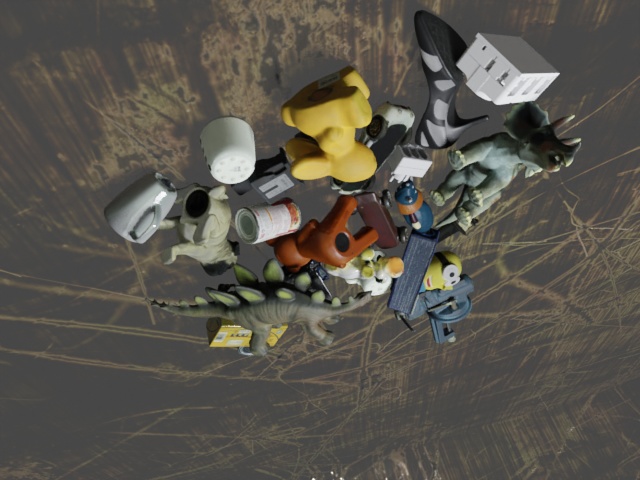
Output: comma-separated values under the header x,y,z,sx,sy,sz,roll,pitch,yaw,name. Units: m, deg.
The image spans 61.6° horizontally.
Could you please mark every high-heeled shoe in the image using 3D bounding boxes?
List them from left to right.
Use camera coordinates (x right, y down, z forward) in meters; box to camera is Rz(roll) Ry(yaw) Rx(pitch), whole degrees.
x,y,z,sx,sy,sz,roll,pitch,yaw,name
0.171,-0.246,0.864,0.145,0.086,0.248,-6,137,42,high-heeled shoe

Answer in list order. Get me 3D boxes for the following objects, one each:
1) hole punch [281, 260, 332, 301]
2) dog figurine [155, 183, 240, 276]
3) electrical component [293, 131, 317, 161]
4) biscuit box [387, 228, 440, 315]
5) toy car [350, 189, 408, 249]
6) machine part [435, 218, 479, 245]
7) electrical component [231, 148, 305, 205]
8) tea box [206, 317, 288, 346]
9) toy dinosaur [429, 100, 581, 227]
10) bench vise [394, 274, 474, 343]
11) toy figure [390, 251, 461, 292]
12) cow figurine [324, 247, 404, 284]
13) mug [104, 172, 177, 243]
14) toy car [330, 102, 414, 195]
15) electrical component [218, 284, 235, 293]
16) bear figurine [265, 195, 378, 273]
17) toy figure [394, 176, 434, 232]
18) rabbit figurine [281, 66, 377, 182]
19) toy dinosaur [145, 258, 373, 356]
x,y,z,sx,sy,sz,roll,pitch,yaw,name
-0.043,0.091,1.194,0.142,0.092,0.115,-24,118,13,hole punch
-0.189,-0.018,0.981,0.172,0.121,0.190,-29,157,21,dog figurine
-0.012,-0.165,0.906,0.094,0.021,0.063,-29,142,17,electrical component
0.208,0.065,1.203,0.063,0.059,0.202,18,119,7,biscuit box
0.118,-0.044,1.095,0.089,0.053,0.202,-7,146,21,toy car
0.287,-0.017,1.216,0.139,0.039,0.084,-37,148,22,machine part
-0.096,-0.102,0.934,0.119,0.048,0.074,-25,143,8,electrical component
-0.175,0.203,1.284,0.169,0.068,0.098,6,138,-31,tea box
0.319,-0.130,0.996,0.192,0.131,0.404,-31,173,-7,toy dinosaur
0.309,0.195,1.416,0.224,0.129,0.240,-31,127,-14,bench vise
0.250,0.079,1.291,0.180,0.089,0.082,-14,154,10,toy figure
0.096,0.059,1.170,0.167,0.068,0.098,10,163,6,cow figurine
-0.286,-0.053,0.876,0.107,0.110,0.080,-44,133,12,mug
0.088,-0.153,0.937,0.073,0.056,0.201,3,141,-35,toy car
-0.178,0.120,1.198,0.102,0.045,0.078,0,169,-18,electrical component
-0.005,-0.001,1.057,0.196,0.132,0.120,-6,126,54,bear figurine
0.186,-0.068,1.081,0.058,0.064,0.154,-30,141,12,toy figure
0.024,-0.152,0.831,0.162,0.122,0.173,-27,130,9,rabbit figurine
-0.125,0.135,1.101,0.472,0.105,0.198,-11,127,15,toy dinosaur
